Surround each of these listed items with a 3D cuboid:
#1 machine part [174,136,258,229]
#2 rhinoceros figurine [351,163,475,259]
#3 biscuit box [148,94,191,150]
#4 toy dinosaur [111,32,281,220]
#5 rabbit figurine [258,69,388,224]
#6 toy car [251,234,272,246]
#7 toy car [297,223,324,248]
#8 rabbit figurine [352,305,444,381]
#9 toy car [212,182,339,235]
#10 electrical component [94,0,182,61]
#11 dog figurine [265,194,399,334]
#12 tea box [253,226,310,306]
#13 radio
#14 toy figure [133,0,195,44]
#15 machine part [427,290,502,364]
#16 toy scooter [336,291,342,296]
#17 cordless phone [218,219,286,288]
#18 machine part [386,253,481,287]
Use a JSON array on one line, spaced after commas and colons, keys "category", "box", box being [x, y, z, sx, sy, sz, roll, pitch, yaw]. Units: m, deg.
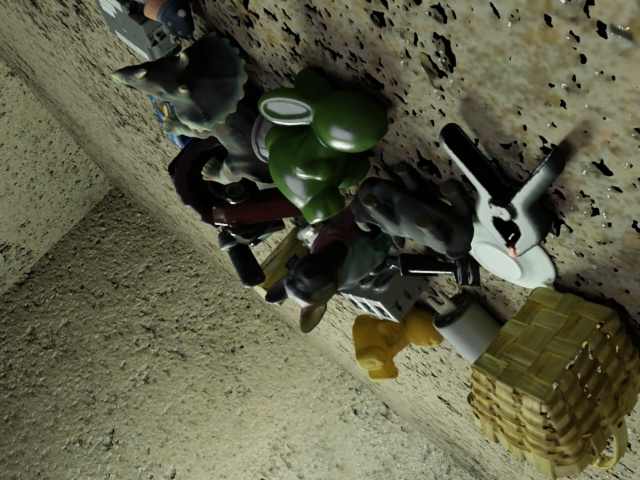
[{"category": "machine part", "box": [-0.178, -0.106, 0.990, 0.179, 0.179, 0.056, 44, 167, -11]}, {"category": "rhinoceros figurine", "box": [0.111, -0.036, 0.676, 0.191, 0.073, 0.112, 24, 164, 47]}, {"category": "biscuit box", "box": [-0.276, -0.246, 1.039, 0.063, 0.059, 0.202, 39, 165, 8]}, {"category": "toy dinosaur", "box": [-0.119, -0.155, 0.820, 0.192, 0.131, 0.404, 14, 158, 47]}, {"category": "rabbit figurine", "box": [0.012, -0.127, 0.635, 0.159, 0.121, 0.170, 49, 146, -3]}, {"category": "toy car", "box": [-0.171, -0.066, 1.238, 0.161, 0.109, 0.103, 41, -171, -44]}, {"category": "toy car", "box": [-0.002, -0.003, 1.019, 0.073, 0.056, 0.202, 42, 175, -4]}, {"category": "rabbit figurine", "box": [0.156, 0.181, 1.042, 0.121, 0.173, 0.162, 55, -156, -38]}, {"category": "toy car", "box": [-0.067, -0.061, 0.838, 0.089, 0.202, 0.053, 100, 157, -53]}, {"category": "electrical component", "box": [-0.271, -0.334, 0.789, 0.115, 0.058, 0.134, 37, 164, 8]}, {"category": "dog figurine", "box": [0.019, 0.044, 0.832, 0.108, 0.219, 0.191, 42, 165, 12]}, {"category": "tea box", "box": [-0.068, 0.053, 1.157, 0.068, 0.169, 0.098, 49, 165, -22]}, {"category": "radio", "box": [-0.183, -0.104, 1.071, 0.229, 0.131, 0.073, 41, 166, 3]}, {"category": "toy figure", "box": [-0.220, -0.324, 0.694, 0.154, 0.058, 0.064, 40, 171, -13]}, {"category": "machine part", "box": [0.261, 0.164, 0.843, 0.243, 0.079, 0.079, 44, 165, -10]}, {"category": "toy scooter", "box": [0.049, 0.087, 1.100, 0.183, 0.075, 0.135, 15, -179, -44]}, {"category": "cordless phone", "box": [-0.128, 0.014, 1.124, 0.088, 0.147, 0.184, 87, 158, -45]}, {"category": "machine part", "box": [0.163, 0.040, 0.768, 0.084, 0.039, 0.139, 13, 176, -35]}]
